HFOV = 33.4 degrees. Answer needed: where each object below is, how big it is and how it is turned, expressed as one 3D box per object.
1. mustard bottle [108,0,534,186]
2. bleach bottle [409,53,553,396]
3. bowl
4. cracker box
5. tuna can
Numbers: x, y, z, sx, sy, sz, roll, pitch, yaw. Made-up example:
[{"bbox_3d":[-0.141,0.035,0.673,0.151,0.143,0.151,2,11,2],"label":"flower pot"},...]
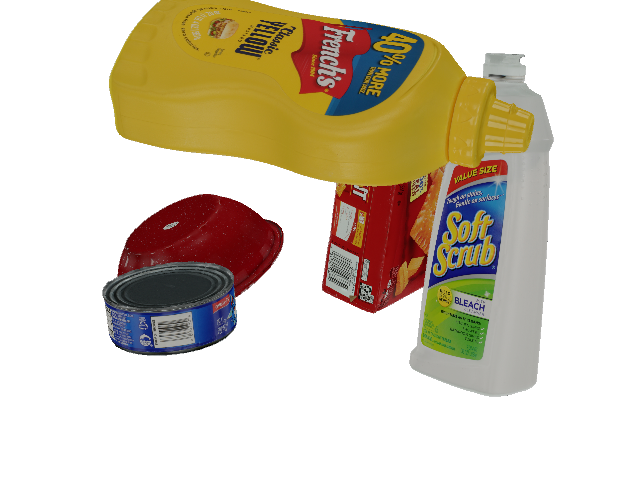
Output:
[{"bbox_3d":[0.005,-0.069,0.505,0.192,0.058,0.096,14,42,16],"label":"mustard bottle"},{"bbox_3d":[0.125,-0.015,0.811,0.067,0.251,0.103,-7,15,-40],"label":"bleach bottle"},{"bbox_3d":[-0.115,0.007,0.920,0.162,0.055,0.162,-22,25,11],"label":"bowl"},{"bbox_3d":[0.100,-0.043,1.011,0.072,0.164,0.213,25,31,32],"label":"cracker box"},{"bbox_3d":[-0.097,0.044,0.698,0.086,0.034,0.086,-4,18,1],"label":"tuna can"}]
